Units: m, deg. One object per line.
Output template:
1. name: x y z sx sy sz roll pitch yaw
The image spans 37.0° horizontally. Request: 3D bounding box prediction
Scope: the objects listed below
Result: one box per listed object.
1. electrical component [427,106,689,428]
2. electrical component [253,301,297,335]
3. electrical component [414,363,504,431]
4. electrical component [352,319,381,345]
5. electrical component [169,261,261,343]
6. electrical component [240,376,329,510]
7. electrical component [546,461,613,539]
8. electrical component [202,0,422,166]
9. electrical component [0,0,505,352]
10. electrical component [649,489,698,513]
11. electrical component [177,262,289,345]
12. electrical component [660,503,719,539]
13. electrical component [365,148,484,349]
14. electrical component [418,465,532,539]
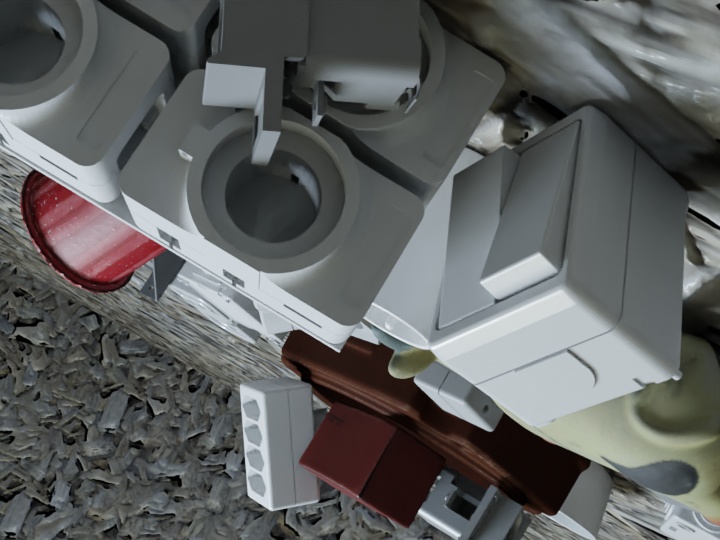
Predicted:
1. electrical component: 0.066 -0.008 0.359 0.061 0.096 0.062 37 137 -24
2. electrical component: -0.034 -0.006 0.682 0.074 0.052 0.138 -10 155 -1
3. electrical component: 0.085 0.058 0.623 0.077 0.065 0.047 22 165 37
4. electrical component: 0.000 0.000 0.599 0.042 0.063 0.081 17 161 50
5. electrical component: -0.113 0.015 0.935 0.054 0.059 0.095 22 165 35
6. electrical component: -0.039 0.118 0.761 0.076 0.083 0.047 -6 -176 -25
7. electrical component: 0.168 0.190 0.935 0.099 0.064 0.099 26 155 13
8. electrical component: -0.014 -0.074 0.320 0.064 0.081 0.042 4 173 -9
9. electrical component: -0.057 -0.068 0.370 0.186 0.105 0.060 31 168 0
10. electrical component: 0.186 0.100 0.592 0.076 0.047 0.083 37 166 -25
11. electrical component: -0.089 0.004 0.834 0.062 0.061 0.096 22 165 37
12. electrical component: 0.247 0.166 0.700 0.100 0.048 0.099 27 167 17
13. electrical component: 0.015 -0.019 0.457 0.079 0.077 0.043 29 168 14
14. electrical component: 0.076 0.166 0.728 0.064 0.042 0.081 29 167 26
